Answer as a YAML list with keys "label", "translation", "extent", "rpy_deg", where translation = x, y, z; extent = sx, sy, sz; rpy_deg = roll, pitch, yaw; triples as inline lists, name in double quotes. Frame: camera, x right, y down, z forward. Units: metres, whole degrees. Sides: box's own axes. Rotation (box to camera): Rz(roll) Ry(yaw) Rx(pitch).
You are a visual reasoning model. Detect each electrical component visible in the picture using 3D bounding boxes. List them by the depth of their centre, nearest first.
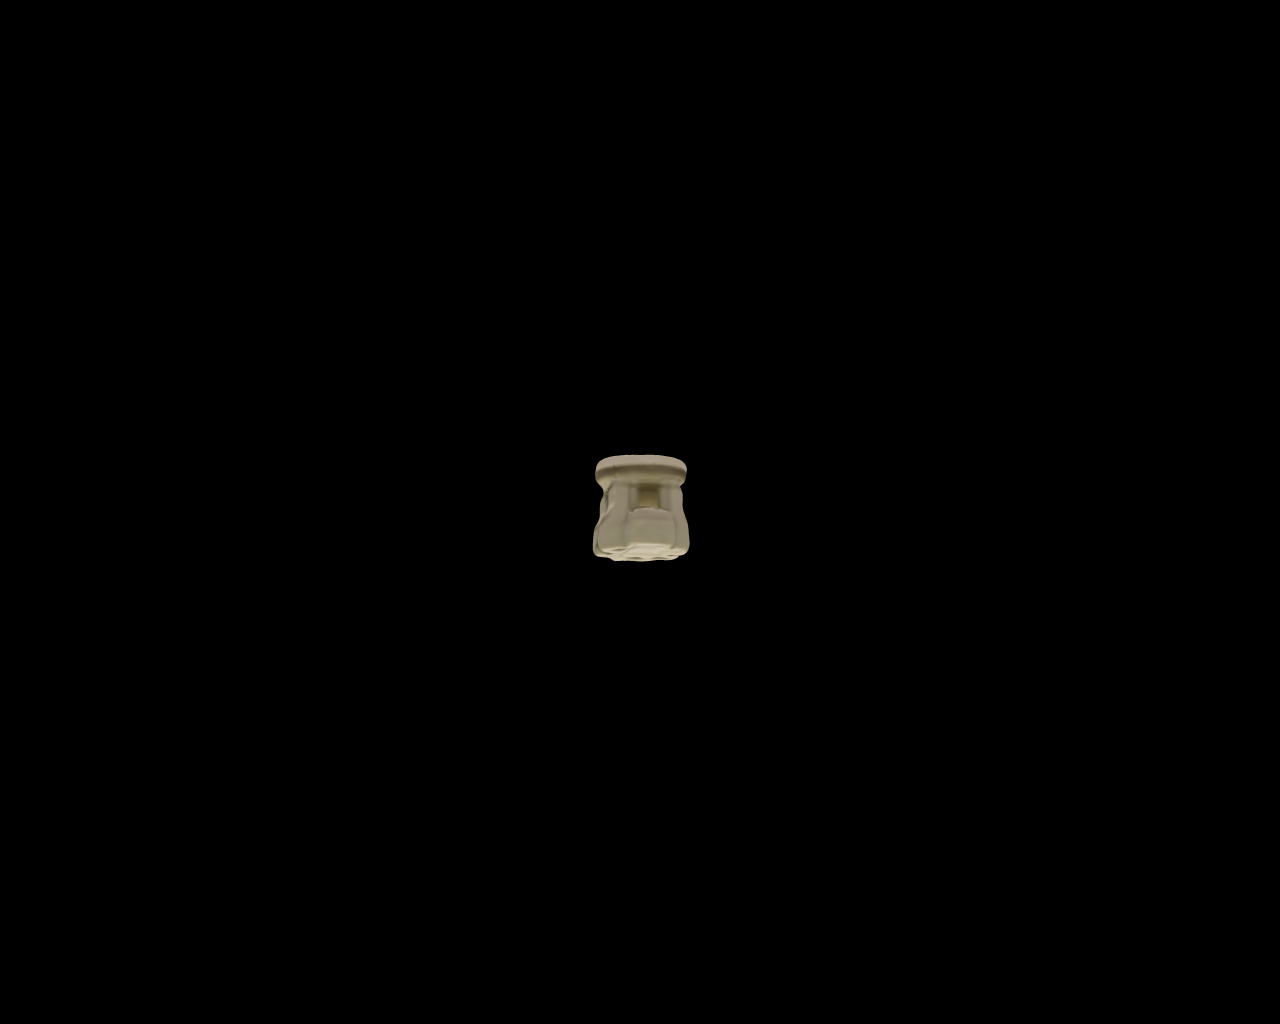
- label: "electrical component"
  translation: [0.001, -0.003, 0.650]
  extent: [0.058, 0.057, 0.078]
  rpy_deg: [2, -12, -11]
